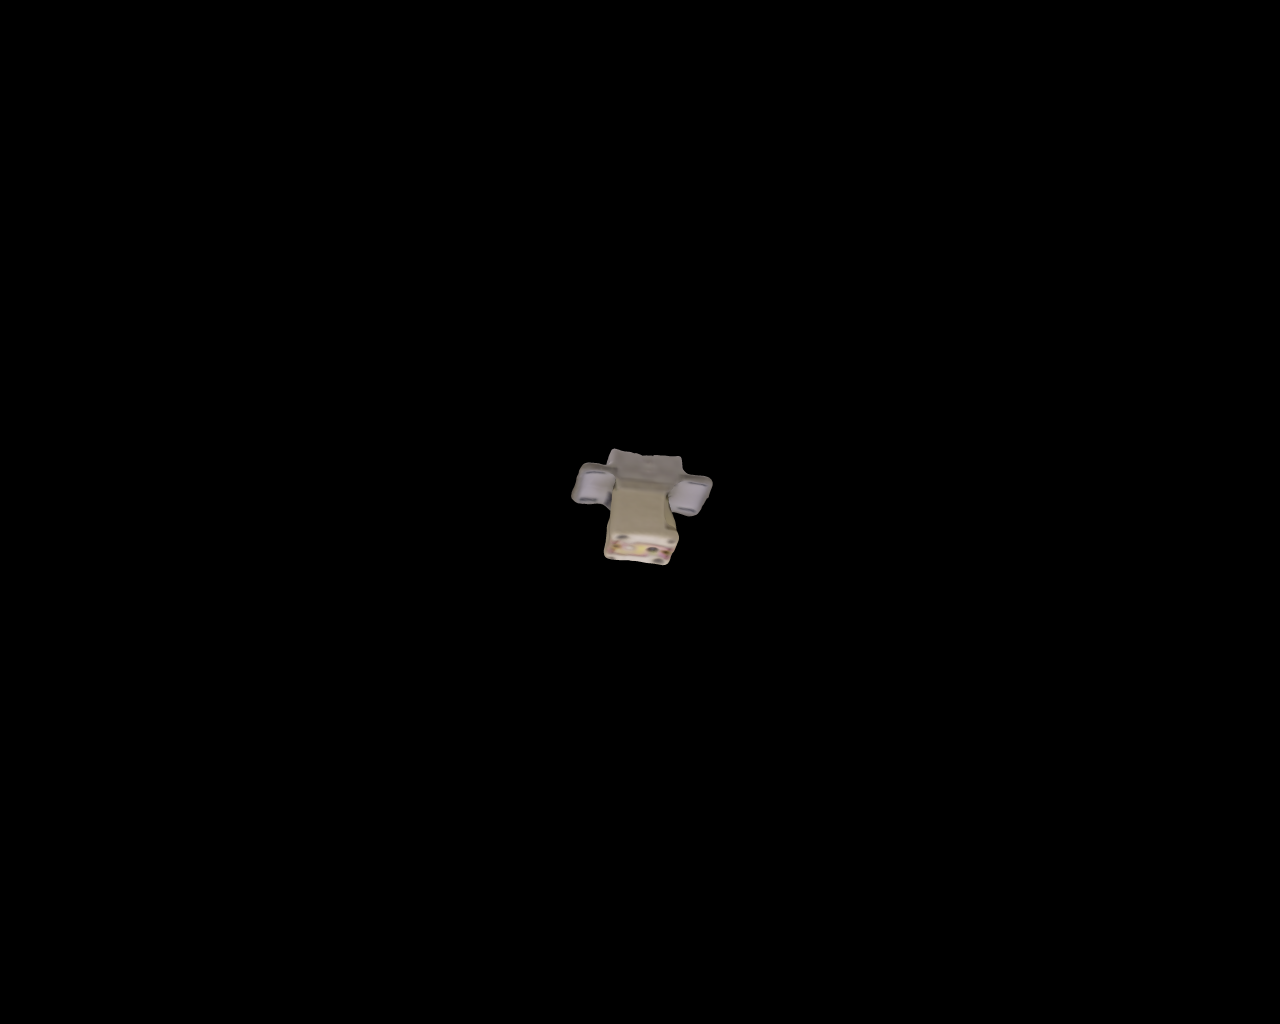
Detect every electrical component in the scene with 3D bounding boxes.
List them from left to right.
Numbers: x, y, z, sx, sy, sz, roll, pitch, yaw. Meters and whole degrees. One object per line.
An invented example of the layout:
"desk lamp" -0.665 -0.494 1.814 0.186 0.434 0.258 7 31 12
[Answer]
"electrical component" 0.001 -0.003 0.650 0.081 0.064 0.042 6 -32 -9
